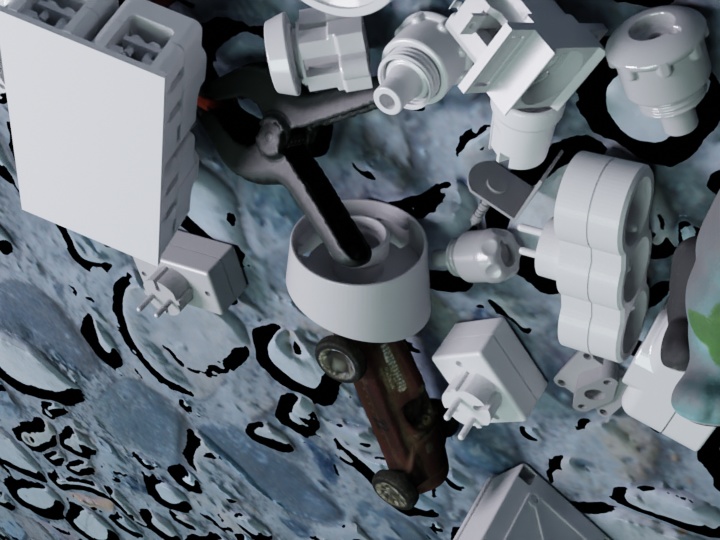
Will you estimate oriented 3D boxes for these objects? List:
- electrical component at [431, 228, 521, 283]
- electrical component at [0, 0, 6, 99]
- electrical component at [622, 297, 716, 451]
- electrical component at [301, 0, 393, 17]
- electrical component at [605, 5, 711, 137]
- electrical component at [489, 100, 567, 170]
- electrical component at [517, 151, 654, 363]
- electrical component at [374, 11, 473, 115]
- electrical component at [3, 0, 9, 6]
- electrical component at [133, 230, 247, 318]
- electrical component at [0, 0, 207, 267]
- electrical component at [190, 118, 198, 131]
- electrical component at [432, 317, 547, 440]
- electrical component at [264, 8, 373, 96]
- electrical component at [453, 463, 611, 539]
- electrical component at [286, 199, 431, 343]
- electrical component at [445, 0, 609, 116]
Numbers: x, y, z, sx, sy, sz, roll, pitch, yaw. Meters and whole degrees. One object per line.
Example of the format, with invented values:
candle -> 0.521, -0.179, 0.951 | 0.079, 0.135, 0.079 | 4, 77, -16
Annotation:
electrical component -> 0.072, -0.009, 0.695 | 0.061, 0.035, 0.035 | -2, 128, 46
electrical component -> -0.262, -0.162, 0.795 | 0.042, 0.063, 0.081 | -6, 125, 43
electrical component -> 0.196, 0.056, 0.639 | 0.059, 0.053, 0.095 | 29, 143, 14
electrical component -> -0.010, -0.183, 0.554 | 0.108, 0.060, 0.108 | 24, 142, 20
electrical component -> 0.150, -0.094, 0.526 | 0.048, 0.048, 0.062 | 5, 140, 38
electrical component -> 0.091, -0.083, 0.593 | 0.040, 0.040, 0.046 | 27, 148, 16
electrical component -> 0.127, -0.010, 0.629 | 0.074, 0.052, 0.138 | 17, 139, 28
electrical component -> 0.030, -0.110, 0.596 | 0.048, 0.062, 0.048 | 24, 142, 20
electrical component -> -0.208, -0.180, 0.749 | 0.065, 0.044, 0.044 | 23, 142, 13
electrical component -> -0.150, 0.011, 0.875 | 0.083, 0.075, 0.047 | 15, 138, 29
electrical component -> -0.163, -0.096, 0.695 | 0.105, 0.060, 0.186 | 23, 144, 4
electrical component -> -0.149, -0.125, 0.753 | 0.077, 0.044, 0.079 | 45, 144, -9
electrical component -> 0.082, 0.083, 0.749 | 0.047, 0.076, 0.065 | -11, 121, 47
electrical component -> -0.024, -0.127, 0.621 | 0.055, 0.066, 0.048 | -9, 131, 5
electrical component -> 0.130, 0.228, 0.837 | 0.109, 0.108, 0.056 | 42, 142, -4
electrical component -> 0.000, 0.000, 0.716 | 0.099, 0.099, 0.064 | 22, 135, 22
electrical component -> 0.081, -0.115, 0.538 | 0.063, 0.081, 0.042 | 57, 132, 21
